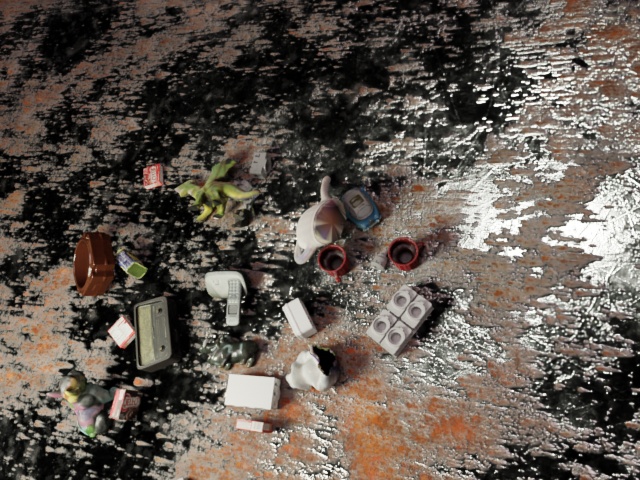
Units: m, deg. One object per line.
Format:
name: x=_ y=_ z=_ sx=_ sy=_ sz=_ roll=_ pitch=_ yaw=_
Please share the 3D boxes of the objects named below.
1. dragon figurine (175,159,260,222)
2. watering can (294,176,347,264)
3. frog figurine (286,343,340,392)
dragon figurine: x=-0.366 y=-0.202 z=1.865 sx=0.408 sy=0.120 sz=0.248 roll=-13 pitch=55 yaw=26
watering can: x=0.005 y=-0.085 z=1.686 sx=0.222 sy=0.103 sz=0.353 roll=-20 pitch=46 yaw=61
frog figurine: x=-0.021 y=0.396 z=1.538 sx=0.139 sy=0.124 sz=0.156 roll=46 pitch=123 yaw=19
